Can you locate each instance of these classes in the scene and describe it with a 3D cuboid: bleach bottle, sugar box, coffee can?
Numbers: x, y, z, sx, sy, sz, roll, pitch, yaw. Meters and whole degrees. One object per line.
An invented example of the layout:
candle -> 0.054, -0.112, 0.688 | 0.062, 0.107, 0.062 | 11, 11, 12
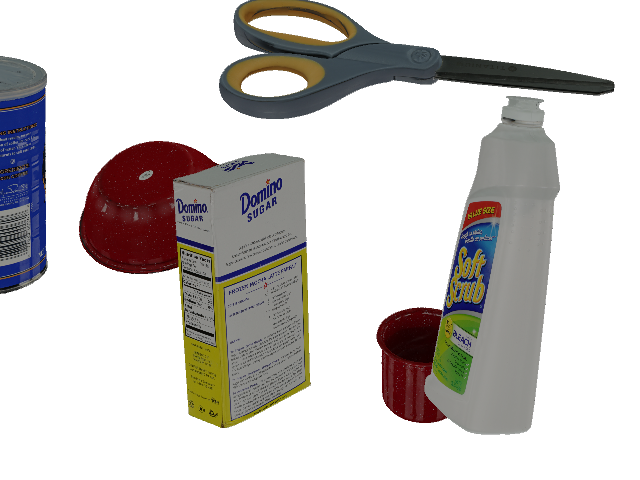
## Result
bleach bottle -> 0.136, 0.015, 0.818 | 0.068, 0.251, 0.103 | 2, 13, -17
sugar box -> -0.053, 0.033, 0.746 | 0.048, 0.176, 0.093 | 12, 22, 39
coffee can -> -0.237, -0.046, 0.722 | 0.103, 0.140, 0.103 | 5, 22, -2

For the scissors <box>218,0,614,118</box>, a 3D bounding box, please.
scissors -> 0.036, -0.079, 0.539 | 0.202, 0.096, 0.016 | 21, -36, 21

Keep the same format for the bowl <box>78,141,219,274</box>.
bowl -> -0.160, -0.045, 1.019 | 0.162, 0.162, 0.055 | 0, -43, 12

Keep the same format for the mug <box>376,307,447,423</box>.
mug -> 0.110, 0.121, 1.067 | 0.093, 0.081, 0.117 | 23, 40, 34
